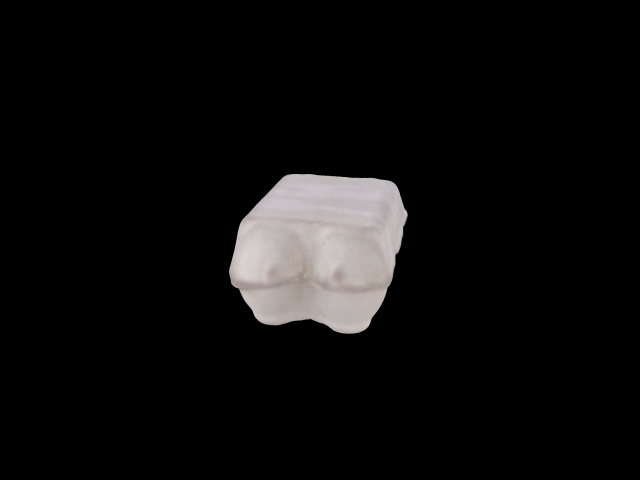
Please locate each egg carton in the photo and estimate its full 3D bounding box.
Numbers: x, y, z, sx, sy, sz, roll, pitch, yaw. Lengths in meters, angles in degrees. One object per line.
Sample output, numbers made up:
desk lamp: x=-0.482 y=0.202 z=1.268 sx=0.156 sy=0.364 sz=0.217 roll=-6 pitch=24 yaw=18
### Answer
egg carton: x=0.004 y=0.001 z=0.400 sx=0.107 sy=0.069 sz=0.150 roll=5 pitch=24 yaw=11
